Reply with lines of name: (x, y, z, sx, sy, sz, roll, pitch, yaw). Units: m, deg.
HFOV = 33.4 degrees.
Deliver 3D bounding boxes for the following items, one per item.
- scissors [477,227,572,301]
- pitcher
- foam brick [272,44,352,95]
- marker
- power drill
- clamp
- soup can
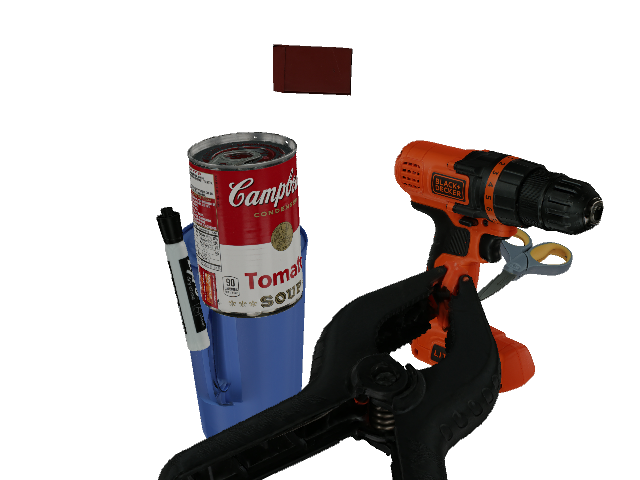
scissors: (0.192, 0.021, 1.126, 0.201, 0.016, 0.096, -11, 38, -43)
pitcher: (-0.081, 0.105, 1.104, 0.149, 0.243, 0.145, -14, 30, -22)
foam brick: (-0.009, -0.186, 1.162, 0.078, 0.051, 0.053, 0, 11, -16)
marker: (-0.112, 0.031, 0.868, 0.020, 0.121, 0.020, -10, 15, 3)
power drill: (0.136, 0.021, 0.846, 0.057, 0.188, 0.185, -17, 26, -39)
clamp: (0.031, 0.074, 0.427, 0.120, 0.039, 0.171, 30, 51, 21)
soup can: (-0.047, -0.010, 0.676, 0.068, 0.102, 0.068, -2, 22, 1)
